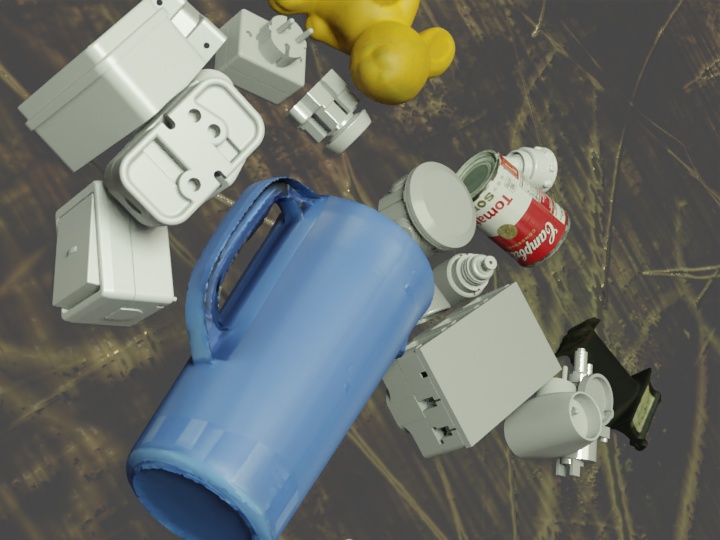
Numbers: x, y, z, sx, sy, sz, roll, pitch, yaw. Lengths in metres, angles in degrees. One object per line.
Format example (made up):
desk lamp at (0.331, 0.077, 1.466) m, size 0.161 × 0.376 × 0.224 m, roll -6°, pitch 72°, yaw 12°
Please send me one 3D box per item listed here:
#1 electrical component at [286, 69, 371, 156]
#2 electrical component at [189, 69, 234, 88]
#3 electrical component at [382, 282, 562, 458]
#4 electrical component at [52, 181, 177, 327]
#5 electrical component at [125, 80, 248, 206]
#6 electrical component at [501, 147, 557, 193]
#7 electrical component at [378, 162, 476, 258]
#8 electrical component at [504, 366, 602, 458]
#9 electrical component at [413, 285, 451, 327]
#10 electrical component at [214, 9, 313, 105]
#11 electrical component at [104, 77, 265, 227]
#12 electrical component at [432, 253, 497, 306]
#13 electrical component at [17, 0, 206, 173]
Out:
electrical component at (-0.024, -0.131, 0.915) m, size 0.055 × 0.048 × 0.066 m, roll 45°, pitch 47°, yaw -8°
electrical component at (-0.120, -0.122, 0.826) m, size 0.044 × 0.044 × 0.065 m, roll 33°, pitch 47°, yaw -28°
electrical component at (0.092, 0.084, 0.911) m, size 0.150 × 0.062 × 0.089 m, roll -29°, pitch 92°, yaw -46°
electrical component at (-0.168, -0.016, 0.717) m, size 0.061 × 0.062 × 0.096 m, roll 7°, pitch 66°, yaw -41°
electrical component at (-0.123, -0.083, 0.764) m, size 0.062 × 0.096 × 0.061 m, roll 40°, pitch 49°, yaw -23°
electrical component at (0.162, -0.102, 1.075) m, size 0.062 × 0.048 × 0.048 m, roll 4°, pitch 68°, yaw -34°
electrical component at (0.060, -0.051, 0.951) m, size 0.080 × 0.051 × 0.080 m, roll 19°, pitch 59°, yaw -36°
electrical component at (0.173, 0.122, 0.957) m, size 0.044 × 0.077 × 0.079 m, roll 32°, pitch 52°, yaw -28°
electrical component at (0.044, 0.012, 0.916) m, size 0.044 × 0.044 × 0.065 m, roll -15°, pitch 77°, yaw -45°
electrical component at (-0.070, -0.180, 0.872) m, size 0.066 × 0.077 × 0.047 m, roll 21°, pitch 58°, yaw -35°
electrical component at (-0.114, -0.074, 0.689) m, size 0.053 × 0.059 × 0.095 m, roll 47°, pitch 72°, yaw -18°
electrical component at (0.093, 0.005, 0.942) m, size 0.040 × 0.078 × 0.040 m, roll 9°, pitch 70°, yaw -25°
electrical component at (-0.170, -0.124, 0.729) m, size 0.057 × 0.113 × 0.078 m, roll 50°, pitch 46°, yaw -18°
